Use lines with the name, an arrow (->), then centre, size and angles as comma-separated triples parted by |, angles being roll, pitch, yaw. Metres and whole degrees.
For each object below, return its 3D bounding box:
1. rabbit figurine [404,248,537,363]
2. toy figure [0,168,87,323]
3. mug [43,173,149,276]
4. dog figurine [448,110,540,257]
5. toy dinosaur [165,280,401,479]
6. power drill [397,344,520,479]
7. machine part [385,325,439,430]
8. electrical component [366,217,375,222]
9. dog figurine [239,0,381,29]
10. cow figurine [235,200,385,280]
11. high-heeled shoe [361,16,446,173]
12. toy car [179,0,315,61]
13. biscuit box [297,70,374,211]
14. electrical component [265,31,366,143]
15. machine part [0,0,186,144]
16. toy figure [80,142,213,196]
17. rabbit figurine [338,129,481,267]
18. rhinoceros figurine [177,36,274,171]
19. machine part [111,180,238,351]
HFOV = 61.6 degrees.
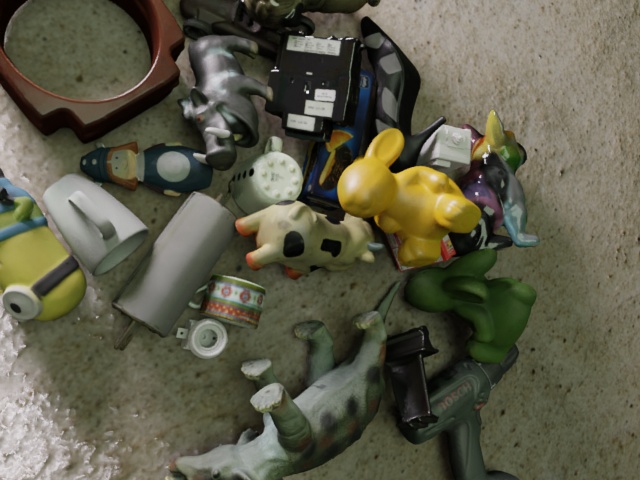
rabbit figurine -> 0.210, 0.089, 0.781 | 0.170, 0.159, 0.121 | 17, 57, 0
toy figure -> -0.328, 0.006, 0.590 | 0.089, 0.082, 0.180 | -26, 93, -21
mug -> -0.264, -0.024, 0.611 | 0.107, 0.109, 0.081 | 45, 75, 1
dog figurine -> 0.247, -0.086, 0.837 | 0.191, 0.108, 0.219 | -6, 83, -21
toy dinosaur -> 0.006, 0.216, 0.701 | 0.405, 0.131, 0.192 | -26, 112, -33
power drill -> 0.239, 0.283, 0.811 | 0.232, 0.086, 0.207 | -18, 96, -22
machine part -> 0.129, 0.192, 0.754 | 0.039, 0.084, 0.139 | 35, 44, -50
electrical component -> 0.105, -0.043, 0.790 | 0.094, 0.063, 0.021 | -9, 89, -23
dog figurine -> -0.003, -0.328, 0.723 | 0.172, 0.121, 0.190 | 26, 66, -12
cow figurine -> -0.001, -0.002, 0.701 | 0.194, 0.127, 0.085 | 23, 47, -57
high-heeled shoe -> 0.086, -0.209, 0.815 | 0.086, 0.145, 0.249 | 11, 47, -59
toy car -> -0.091, -0.292, 0.737 | 0.202, 0.053, 0.089 | 19, 75, -20
biscuit box -> 0.022, -0.147, 0.767 | 0.063, 0.059, 0.202 | 15, 79, -21
electrical component -> -0.008, -0.197, 0.701 | 0.115, 0.058, 0.134 | 15, 102, 18
machine part -> -0.281, -0.233, 0.630 | 0.201, 0.087, 0.201 | -40, 99, -22
toy figure -> -0.213, -0.091, 0.662 | 0.154, 0.057, 0.064 | 1, 62, -22
rabbit figurine -> 0.096, -0.063, 0.679 | 0.173, 0.122, 0.162 | 8, 56, -33
rhinoceros figurine -> -0.121, -0.176, 0.672 | 0.112, 0.073, 0.190 | 3, 65, -32
machine part -> -0.173, 0.028, 0.657 | 0.079, 0.079, 0.243 | 36, 71, -17
